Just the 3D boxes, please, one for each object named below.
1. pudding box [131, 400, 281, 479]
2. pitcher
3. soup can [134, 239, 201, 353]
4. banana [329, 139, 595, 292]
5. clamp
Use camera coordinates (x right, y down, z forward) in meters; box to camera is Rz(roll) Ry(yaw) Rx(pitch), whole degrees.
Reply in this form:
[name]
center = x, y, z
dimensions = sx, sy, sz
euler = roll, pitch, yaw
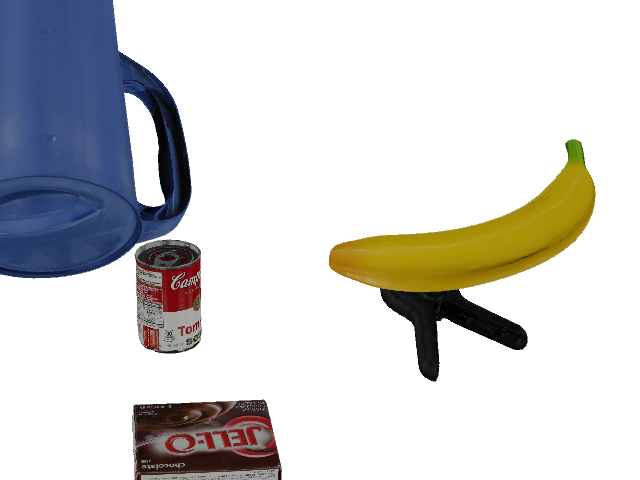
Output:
[pudding box]
center = -0.092, 0.167, 0.847
dimensions = 0.113, 0.039, 0.090
euler = -3, 26, -10
[pitcher]
center = -0.192, -0.103, 0.776
dimensions = 0.145, 0.243, 0.149
euler = -18, -31, 17
[soup can]
center = -0.159, 0.059, 1.121
dimensions = 0.068, 0.102, 0.068
euler = 2, 24, -1
[banana]
center = 0.105, -0.003, 0.681
dimensions = 0.197, 0.037, 0.070
euler = -23, 45, -18
[clamp]
center = 0.122, 0.064, 1.053
dimensions = 0.120, 0.039, 0.171
euler = -4, 44, -25
